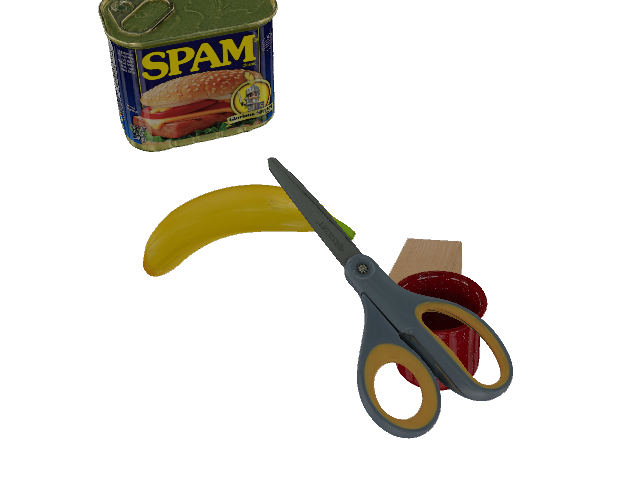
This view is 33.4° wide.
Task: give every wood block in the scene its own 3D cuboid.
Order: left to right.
[{"bbox_3d":[0.156,0.075,1.619,0.091,0.090,0.206,4,22,14],"label":"wood block"}]

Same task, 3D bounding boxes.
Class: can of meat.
[{"bbox_3d":[-0.078,-0.108,0.651,0.102,0.084,0.057,-13,47,-14],"label":"can of meat"}]

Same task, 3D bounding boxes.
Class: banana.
[{"bbox_3d":[-0.074,-0.009,0.838,0.198,0.069,0.037,-9,29,30],"label":"banana"}]

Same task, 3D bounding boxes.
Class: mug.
[{"bbox_3d":[0.115,0.081,1.030,0.093,0.081,0.117,6,38,15],"label":"mug"}]

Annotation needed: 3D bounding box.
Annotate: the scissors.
[{"bbox_3d":[0.018,0.036,0.624,0.202,0.096,0.016,36,-24,16],"label":"scissors"}]
